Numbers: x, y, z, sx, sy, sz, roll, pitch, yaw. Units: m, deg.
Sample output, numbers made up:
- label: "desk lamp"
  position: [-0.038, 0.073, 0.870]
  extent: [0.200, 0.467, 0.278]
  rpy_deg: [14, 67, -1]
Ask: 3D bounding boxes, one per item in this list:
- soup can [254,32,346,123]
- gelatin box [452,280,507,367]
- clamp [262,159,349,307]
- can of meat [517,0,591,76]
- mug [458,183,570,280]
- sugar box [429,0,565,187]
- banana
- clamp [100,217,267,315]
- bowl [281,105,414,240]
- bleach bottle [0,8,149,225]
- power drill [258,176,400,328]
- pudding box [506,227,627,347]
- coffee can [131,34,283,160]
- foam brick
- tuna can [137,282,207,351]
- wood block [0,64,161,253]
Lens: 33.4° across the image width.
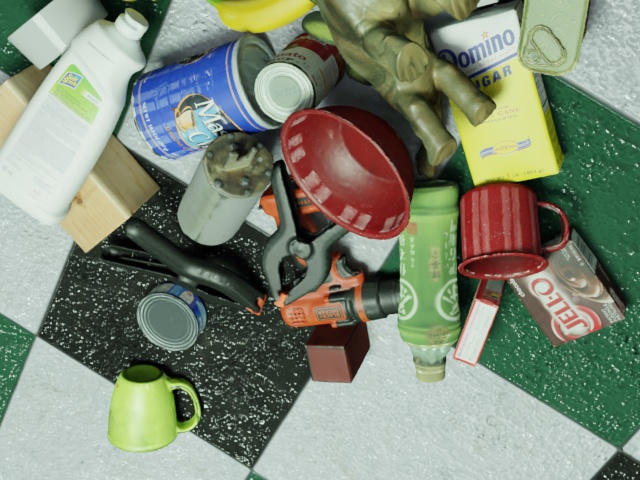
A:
- label: "soup can"
  position: [-0.020, -0.170, 1.114]
  extent: [0.068, 0.102, 0.068]
  rpy_deg: [9, 120, 16]
- label: "gelatin box"
  position: [0.181, 0.086, 1.196]
  extent: [0.030, 0.073, 0.089]
  rpy_deg: [20, 122, 9]
- label: "clamp"
  position: [-0.008, 0.001, 1.176]
  extent: [0.120, 0.039, 0.171]
  rpy_deg: [17, 120, 12]
- label: "can of meat"
  position: [0.225, -0.217, 1.005]
  extent: [0.057, 0.083, 0.102]
  rpy_deg: [11, 121, 15]
- label: "mug"
  position: [0.201, -0.011, 1.114]
  extent: [0.117, 0.093, 0.081]
  rpy_deg: [-6, 71, 17]
- label: "sugar box"
  position: [0.180, -0.146, 1.085]
  extent: [0.093, 0.048, 0.176]
  rpy_deg: [-11, 114, 26]
- label: "banana"
  position: [-0.035, -0.262, 1.108]
  extent: [0.198, 0.037, 0.069]
  rpy_deg: [-19, 109, 28]
- label: "clamp"
  position: [-0.166, 0.038, 1.298]
  extent: [0.209, 0.036, 0.165]
  rpy_deg: [28, 160, -21]
- label: "bowl"
  position: [0.039, -0.079, 1.071]
  extent: [0.162, 0.055, 0.162]
  rpy_deg: [32, 149, 22]
- label: "bleach bottle"
  position: [-0.257, -0.138, 1.153]
  extent: [0.102, 0.068, 0.251]
  rpy_deg: [37, 114, -8]
- label: "power drill"
  position: [0.021, 0.013, 1.227]
  extent: [0.185, 0.057, 0.187]
  rpy_deg: [-10, 113, 21]
- label: "pudding box"
  position: [0.267, 0.053, 1.165]
  extent: [0.090, 0.039, 0.113]
  rpy_deg: [-29, 104, 32]
- label: "coffee can"
  position: [-0.119, -0.153, 1.161]
  extent: [0.140, 0.102, 0.103]
  rpy_deg: [-14, 112, 27]
- label: "foam brick"
  position: [0.021, 0.128, 1.279]
  extent: [0.053, 0.078, 0.051]
  rpy_deg: [-1, 118, 23]
- label: "tuna can"
  position: [-0.189, 0.098, 1.368]
  extent: [0.086, 0.033, 0.086]
  rpy_deg: [9, 120, 16]
- label: "wood block"
  position: [-0.303, -0.100, 1.270]
  extent: [0.091, 0.090, 0.206]
  rpy_deg: [-35, 101, 31]
